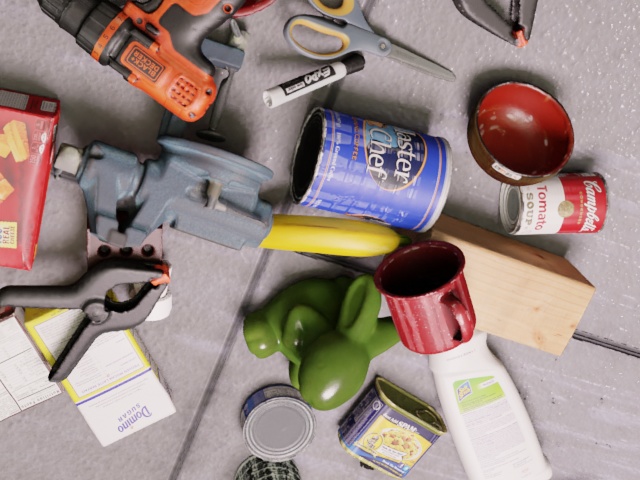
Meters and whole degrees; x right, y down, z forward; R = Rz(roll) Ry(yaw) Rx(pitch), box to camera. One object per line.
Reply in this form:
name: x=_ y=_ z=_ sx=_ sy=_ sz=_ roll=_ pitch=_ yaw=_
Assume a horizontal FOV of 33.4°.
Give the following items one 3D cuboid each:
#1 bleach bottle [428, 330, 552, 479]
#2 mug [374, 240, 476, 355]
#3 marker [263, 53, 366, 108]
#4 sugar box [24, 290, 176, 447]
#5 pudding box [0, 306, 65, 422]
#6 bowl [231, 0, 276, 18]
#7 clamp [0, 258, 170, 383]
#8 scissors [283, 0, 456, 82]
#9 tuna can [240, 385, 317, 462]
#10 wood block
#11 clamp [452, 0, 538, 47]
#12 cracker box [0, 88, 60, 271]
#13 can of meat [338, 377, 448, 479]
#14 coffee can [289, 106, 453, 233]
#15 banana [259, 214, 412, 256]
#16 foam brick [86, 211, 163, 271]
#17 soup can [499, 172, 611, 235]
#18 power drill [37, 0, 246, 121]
bleach bottle: x=0.193 y=0.185 z=1.254 sx=0.102 sy=0.068 sz=0.251 roll=-22 pitch=112 yaw=-6
mug: x=0.115 y=0.064 z=1.059 sx=0.093 sy=0.117 sz=0.081 roll=-31 pitch=123 yaw=-17
marker: x=-0.003 y=-0.161 z=1.067 sx=0.120 sy=0.020 sz=0.020 roll=-27 pitch=118 yaw=-28
sugar box: x=-0.235 y=0.130 z=1.152 sx=0.093 sy=0.048 sz=0.176 roll=-25 pitch=118 yaw=-2
pudding box: x=-0.336 y=0.131 z=1.135 sx=0.090 sy=0.039 sz=0.113 roll=-25 pitch=117 yaw=-1
bowl: x=-0.091 y=-0.292 z=0.997 sx=0.162 sy=0.055 sz=0.162 roll=-4 pitch=113 yaw=-10
clamp: x=-0.236 y=0.061 z=1.074 sx=0.171 sy=0.039 sz=0.120 roll=-34 pitch=124 yaw=3
scissors: x=0.055 y=-0.216 z=1.078 sx=0.201 sy=0.016 sz=0.096 roll=1 pitch=93 yaw=-27
tuna can: x=-0.049 y=0.210 z=1.229 sx=0.086 sy=0.034 sz=0.086 roll=-4 pitch=113 yaw=-10
wood block: x=0.183 y=0.043 z=1.175 sx=0.205 sy=0.091 sz=0.090 roll=18 pitch=107 yaw=-18
clamp: x=0.154 y=-0.284 z=1.061 sx=0.164 sy=0.036 sz=0.210 roll=-21 pitch=115 yaw=-2
cracker box: x=-0.370 y=-0.070 z=1.025 sx=0.213 sy=0.072 sz=0.164 roll=10 pitch=110 yaw=-14
can of meat: x=0.083 y=0.223 z=1.250 sx=0.102 sy=0.057 sz=0.084 roll=32 pitch=105 yaw=-21
coffee can: x=0.051 y=-0.071 z=1.093 sx=0.140 sy=0.103 sz=0.103 roll=12 pitch=109 yaw=-16
banana: x=-0.005 y=-0.003 z=1.102 sx=0.198 sy=0.069 sz=0.037 roll=6 pitch=77 yaw=6
foam brick: x=-0.201 y=0.002 z=1.101 sx=0.078 sy=0.051 sz=0.053 roll=-1 pitch=113 yaw=-12
soup can: x=0.256 y=-0.040 z=1.168 sx=0.102 sy=0.068 sz=0.068 roll=-1 pitch=113 yaw=-10
power drill: x=-0.134 y=-0.226 z=0.945 sx=0.184 sy=0.057 sz=0.188 roll=37 pitch=100 yaw=-8
